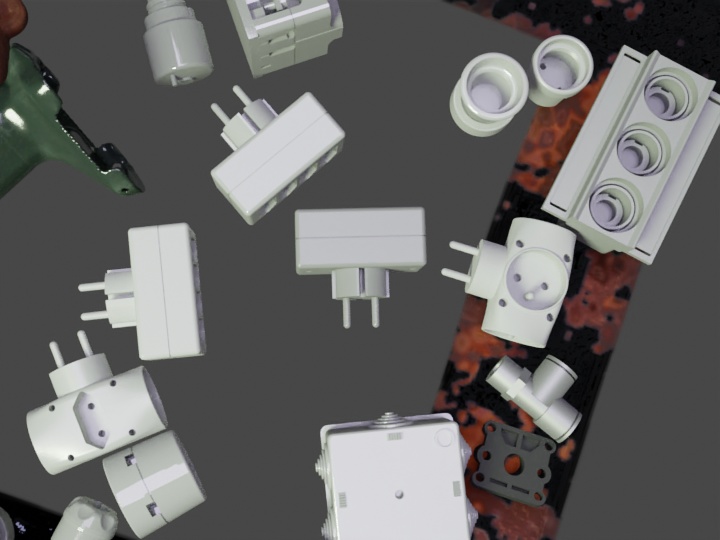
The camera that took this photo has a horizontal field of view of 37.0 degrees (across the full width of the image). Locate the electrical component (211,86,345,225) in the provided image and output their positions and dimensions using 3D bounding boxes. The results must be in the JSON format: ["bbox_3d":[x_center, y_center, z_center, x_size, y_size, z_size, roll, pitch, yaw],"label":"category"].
[{"bbox_3d":[-0.065,-0.086,0.706,0.083,0.047,0.075,-40,88,-6],"label":"electrical component"}]

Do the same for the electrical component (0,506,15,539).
[{"bbox_3d":[-0.242,0.168,0.667,0.045,0.055,0.045,0,84,-3],"label":"electrical component"}]

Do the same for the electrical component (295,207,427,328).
[{"bbox_3d":[0.000,0.000,0.701,0.083,0.047,0.075,-1,85,-4],"label":"electrical component"}]

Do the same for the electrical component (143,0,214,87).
[{"bbox_3d":[-0.124,-0.158,0.713,0.040,0.040,0.078,-15,85,-5],"label":"electrical component"}]

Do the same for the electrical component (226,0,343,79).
[{"bbox_3d":[-0.065,-0.214,0.697,0.062,0.089,0.150,-19,86,-5],"label":"electrical component"}]

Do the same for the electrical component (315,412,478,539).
[{"bbox_3d":[0.023,0.141,0.688,0.100,0.048,0.099,-5,86,-4],"label":"electrical component"}]

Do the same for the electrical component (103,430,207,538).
[{"bbox_3d":[-0.128,0.133,0.678,0.047,0.055,0.055,-26,87,-9],"label":"electrical component"}]

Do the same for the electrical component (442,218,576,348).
[{"bbox_3d":[0.094,0.003,0.708,0.079,0.044,0.077,17,84,-2],"label":"electrical component"}]

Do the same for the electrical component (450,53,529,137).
[{"bbox_3d":[0.085,-0.115,0.713,0.045,0.055,0.045,0,84,-3],"label":"electrical component"}]

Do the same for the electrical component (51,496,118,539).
[{"bbox_3d":[-0.180,0.177,0.680,0.035,0.035,0.061,28,86,0],"label":"electrical component"}]

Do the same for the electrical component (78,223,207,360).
[{"bbox_3d":[-0.142,0.017,0.691,0.076,0.047,0.083,-6,85,-4],"label":"electrical component"}]

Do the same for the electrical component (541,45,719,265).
[{"bbox_3d":[0.179,-0.074,0.711,0.079,0.063,0.121,28,83,-1],"label":"electrical component"}]

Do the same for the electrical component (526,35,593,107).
[{"bbox_3d":[0.131,-0.132,0.722,0.040,0.046,0.040,0,84,-3],"label":"electrical component"}]

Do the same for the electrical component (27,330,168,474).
[{"bbox_3d":[-0.173,0.079,0.685,0.077,0.043,0.079,-22,85,-5],"label":"electrical component"}]
